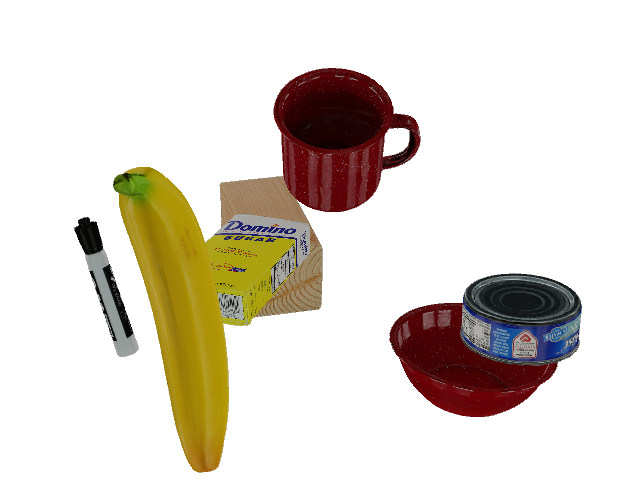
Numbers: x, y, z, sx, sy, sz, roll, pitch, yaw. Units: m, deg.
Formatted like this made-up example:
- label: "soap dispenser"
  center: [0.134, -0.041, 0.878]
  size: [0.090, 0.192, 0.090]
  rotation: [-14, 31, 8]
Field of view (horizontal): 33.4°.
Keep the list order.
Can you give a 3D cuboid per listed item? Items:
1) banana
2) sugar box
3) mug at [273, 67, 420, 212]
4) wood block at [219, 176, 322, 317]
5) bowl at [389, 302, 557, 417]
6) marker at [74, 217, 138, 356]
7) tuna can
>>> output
- label: "banana"
  center: [-0.081, 0.035, 0.584]
  size: [0.037, 0.198, 0.069]
  rotation: [-1, 33, 17]
- label: "sugar box"
  center: [-0.084, 0.026, 1.136]
  size: [0.093, 0.048, 0.176]
  rotation: [8, 29, 18]
- label: "mug"
  center: [0.022, -0.078, 0.858]
  size: [0.117, 0.093, 0.081]
  rotation: [-5, -37, -4]
- label: "wood block"
  center: [-0.065, 0.003, 1.348]
  size: [0.090, 0.090, 0.206]
  rotation: [-6, 28, -13]
- label: "bowl"
  center: [0.145, 0.123, 1.034]
  size: [0.162, 0.055, 0.162]
  rotation: [4, 26, -2]
- label: "marker"
  center: [-0.175, 0.038, 0.874]
  size: [0.020, 0.121, 0.020]
  rotation: [-13, 19, 4]
- label: "tuna can"
  center: [0.145, 0.055, 0.772]
  size: [0.086, 0.034, 0.086]
  rotation: [0, 23, 0]
